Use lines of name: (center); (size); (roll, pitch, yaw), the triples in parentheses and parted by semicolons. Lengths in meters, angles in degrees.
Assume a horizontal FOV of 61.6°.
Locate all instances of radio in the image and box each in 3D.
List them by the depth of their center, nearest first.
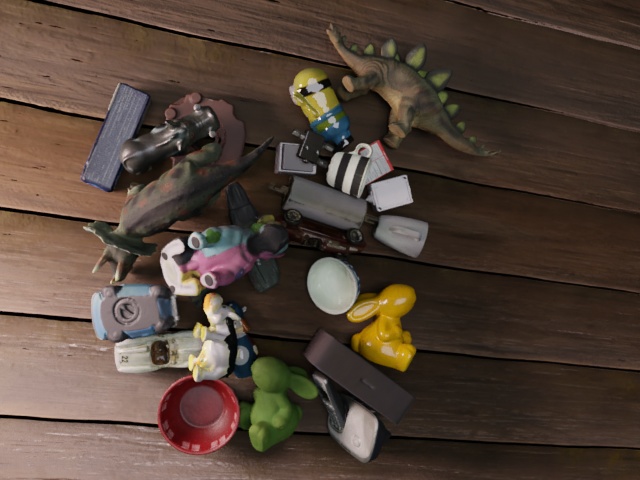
radio: (0.077, 0.279, 1.123); (0.229, 0.131, 0.073); (39, 83, -11)

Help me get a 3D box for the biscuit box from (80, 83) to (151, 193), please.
biscuit box: (-0.393, -0.194, 1.035); (0.063, 0.059, 0.202); (23, 86, -15)

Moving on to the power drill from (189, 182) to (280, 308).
power drill: (-0.200, 0.024, 1.085); (0.207, 0.086, 0.232); (-32, 99, -17)

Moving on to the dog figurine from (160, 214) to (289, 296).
dog figurine: (-0.164, 0.020, 1.008); (0.219, 0.192, 0.108); (-22, 94, -48)

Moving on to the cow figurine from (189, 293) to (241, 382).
cow figurine: (-0.192, 0.186, 1.038); (0.098, 0.068, 0.167); (9, 97, -30)

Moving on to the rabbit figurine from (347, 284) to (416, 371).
rabbit figurine: (0.140, 0.167, 1.144); (0.162, 0.122, 0.173); (21, 107, 8)

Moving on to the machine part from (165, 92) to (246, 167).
machine part: (-0.232, -0.204, 1.076); (0.179, 0.056, 0.179); (-1, 93, -14)

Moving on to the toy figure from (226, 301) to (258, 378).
toy figure: (-0.167, 0.202, 1.103); (0.064, 0.058, 0.154); (-15, 94, -30)

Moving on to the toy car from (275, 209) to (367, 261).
toy car: (-0.002, -0.003, 1.115); (0.202, 0.089, 0.053); (18, 51, -14)

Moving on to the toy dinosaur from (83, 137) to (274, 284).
toy dinosaur: (-0.269, -0.068, 0.972); (0.405, 0.192, 0.131); (-32, 113, 20)

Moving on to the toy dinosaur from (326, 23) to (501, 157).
toy dinosaur: (0.199, -0.299, 1.153); (0.471, 0.105, 0.198); (41, 79, -16)

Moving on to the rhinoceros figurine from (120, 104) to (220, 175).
rhinoceros figurine: (-0.275, -0.187, 0.981); (0.190, 0.112, 0.073); (-27, 98, -6)

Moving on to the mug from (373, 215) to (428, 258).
mug: (0.171, -0.013, 1.155); (0.107, 0.109, 0.080); (16, 93, 1)

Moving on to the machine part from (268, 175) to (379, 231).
machine part: (0.008, -0.074, 1.125); (0.243, 0.079, 0.079); (17, 88, -13)

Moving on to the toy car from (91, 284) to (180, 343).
toy car: (-0.346, 0.131, 1.033); (0.162, 0.103, 0.109); (-9, 92, -3)

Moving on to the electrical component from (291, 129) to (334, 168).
electrical component: (-0.020, -0.185, 1.084); (0.094, 0.021, 0.063); (22, 85, -21)

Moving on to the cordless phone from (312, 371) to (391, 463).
cordless phone: (0.057, 0.348, 1.097); (0.089, 0.147, 0.184); (-38, 122, -22)

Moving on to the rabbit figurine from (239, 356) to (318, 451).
rabbit figurine: (-0.085, 0.310, 1.076); (0.159, 0.121, 0.170); (-9, 112, -21)

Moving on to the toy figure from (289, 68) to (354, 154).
toy figure: (0.009, -0.270, 1.117); (0.089, 0.082, 0.180); (-37, 98, -3)

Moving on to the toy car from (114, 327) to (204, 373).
toy car: (-0.303, 0.219, 1.070); (0.202, 0.056, 0.073); (-4, 93, -13)
